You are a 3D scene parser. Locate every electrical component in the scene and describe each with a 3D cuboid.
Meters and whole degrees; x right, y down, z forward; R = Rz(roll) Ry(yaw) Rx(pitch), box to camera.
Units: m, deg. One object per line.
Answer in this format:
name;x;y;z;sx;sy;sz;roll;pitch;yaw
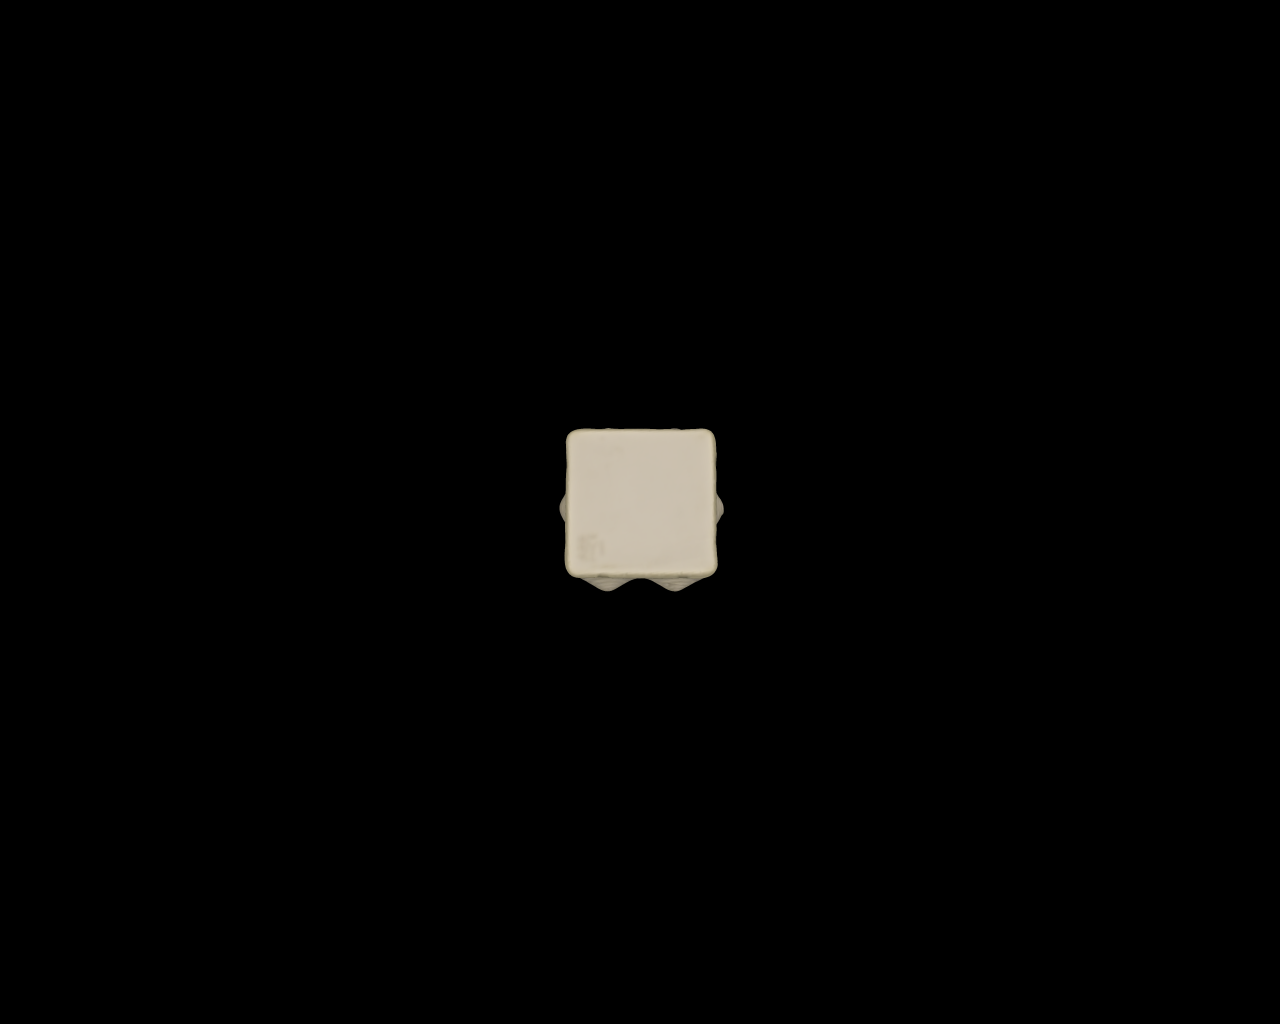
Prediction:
electrical component;0.001;-0.003;0.650;0.100;0.099;0.048;0;-9;0
